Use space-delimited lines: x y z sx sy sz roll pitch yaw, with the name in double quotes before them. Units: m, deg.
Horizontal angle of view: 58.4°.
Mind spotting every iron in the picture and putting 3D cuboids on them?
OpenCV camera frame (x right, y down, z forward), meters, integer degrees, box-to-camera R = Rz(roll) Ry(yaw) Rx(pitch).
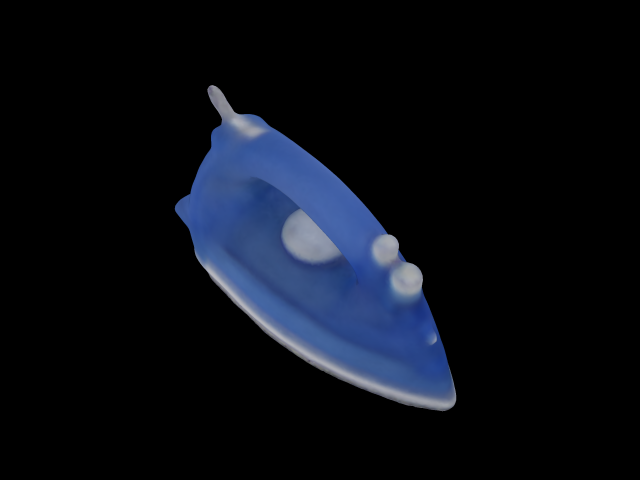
"iron" 0.004 0.001 0.400 0.119 0.141 0.257 -39 62 -24
